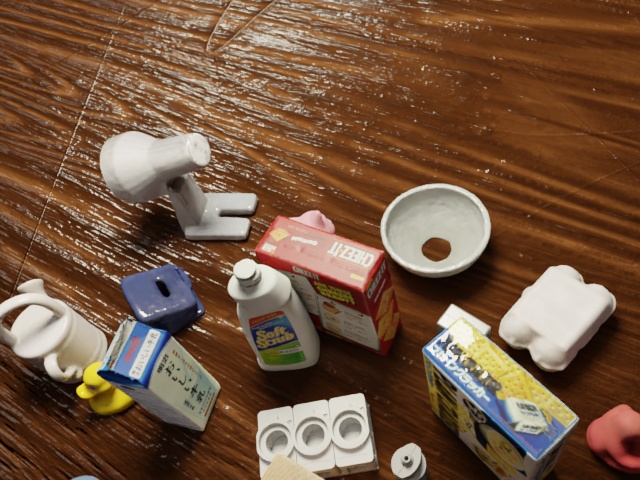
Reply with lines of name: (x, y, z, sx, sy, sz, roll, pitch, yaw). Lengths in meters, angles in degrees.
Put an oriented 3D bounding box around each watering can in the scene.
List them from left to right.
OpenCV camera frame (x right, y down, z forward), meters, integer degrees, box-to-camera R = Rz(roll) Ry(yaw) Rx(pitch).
watering can: (-0.428, 0.138, 0.887, 0.172, 0.194, 0.101, 31, 69, 30)

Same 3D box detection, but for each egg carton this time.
egg carton: (0.327, 0.106, 0.794, 0.150, 0.069, 0.107, -43, 57, -15)

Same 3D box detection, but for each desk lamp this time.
desk lamp: (-0.239, -0.100, 0.986, 0.203, 0.214, 0.118, 0, 57, 14)

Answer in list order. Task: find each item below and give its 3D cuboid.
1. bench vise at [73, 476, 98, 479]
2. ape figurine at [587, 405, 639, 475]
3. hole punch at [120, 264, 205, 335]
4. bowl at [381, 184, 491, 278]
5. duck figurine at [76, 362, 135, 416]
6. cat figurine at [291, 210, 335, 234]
bench vise: (-0.287, 0.356, 0.690, 0.206, 0.220, 0.121, 13, 61, 22)
ape figurine: (0.365, 0.233, 0.686, 0.076, 0.092, 0.078, 12, 61, 21)
hole punch: (-0.258, 0.091, 0.939, 0.101, 0.091, 0.108, -35, 56, -10)
bowl: (0.182, -0.003, 0.900, 0.167, 0.075, 0.167, -7, 56, 10)
duck figurine: (-0.320, 0.213, 0.877, 0.105, 0.086, 0.077, -38, 56, -12)
cat figurine: (0.008, 0.003, 0.914, 0.067, 0.118, 0.127, -42, 57, -14)
